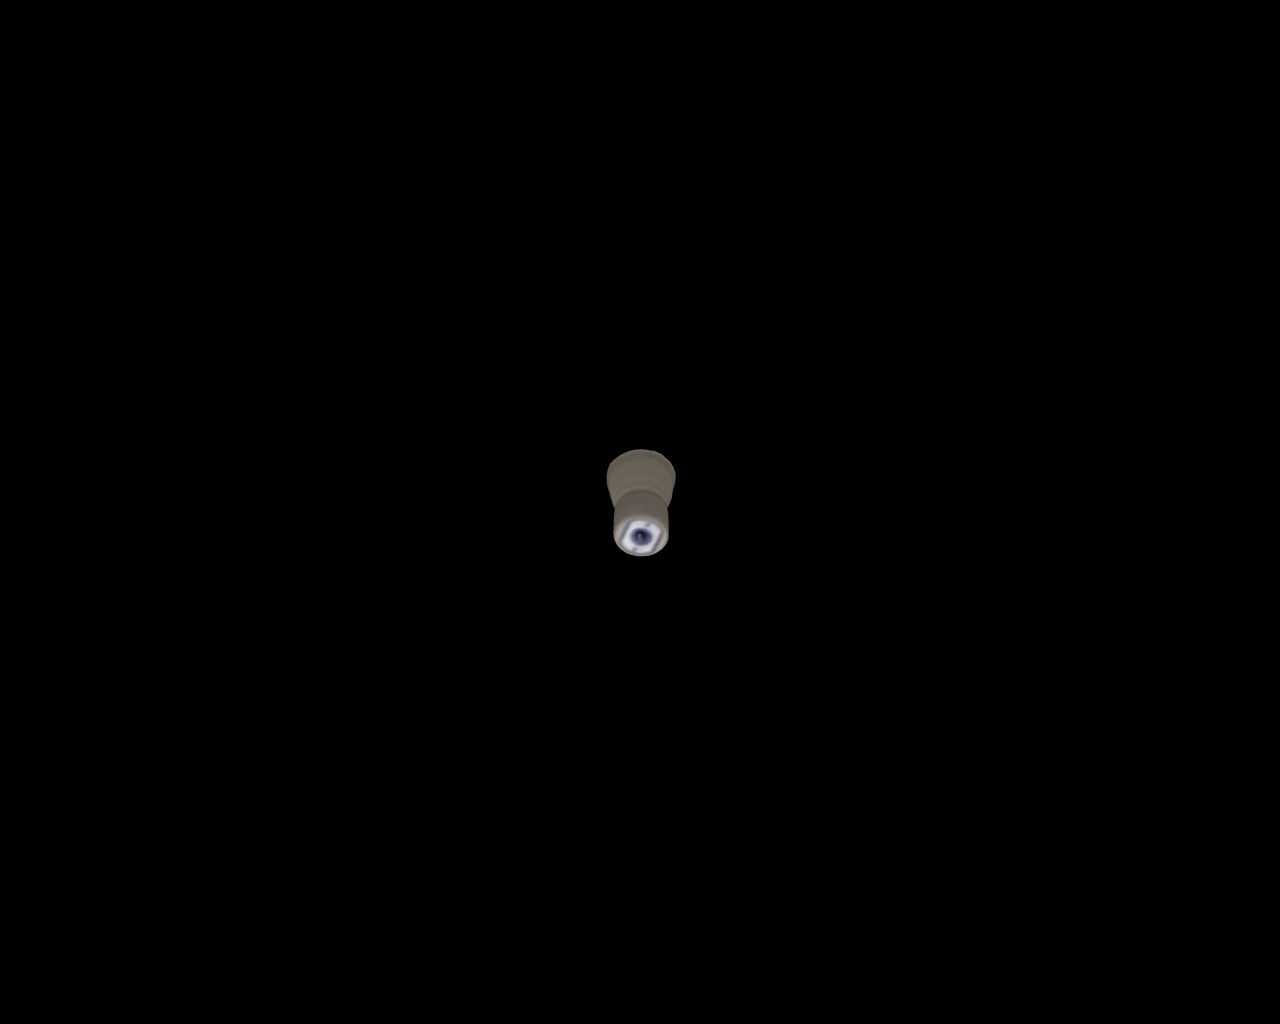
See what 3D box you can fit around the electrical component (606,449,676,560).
[{"bbox_3d":[0.001,-0.003,0.650,0.044,0.044,0.065,0,37,0],"label":"electrical component"}]
